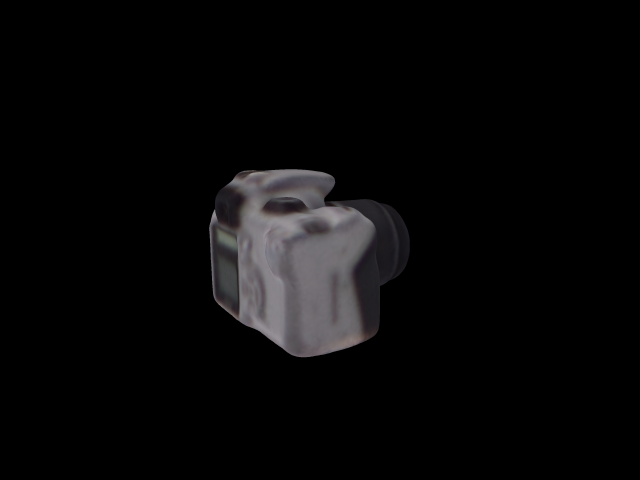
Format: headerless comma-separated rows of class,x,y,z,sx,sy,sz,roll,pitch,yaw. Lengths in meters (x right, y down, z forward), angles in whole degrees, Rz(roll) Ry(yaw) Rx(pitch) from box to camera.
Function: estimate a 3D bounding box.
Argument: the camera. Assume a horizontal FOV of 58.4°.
camera,0.004,0.001,0.400,0.137,0.101,0.142,-7,14,-30
